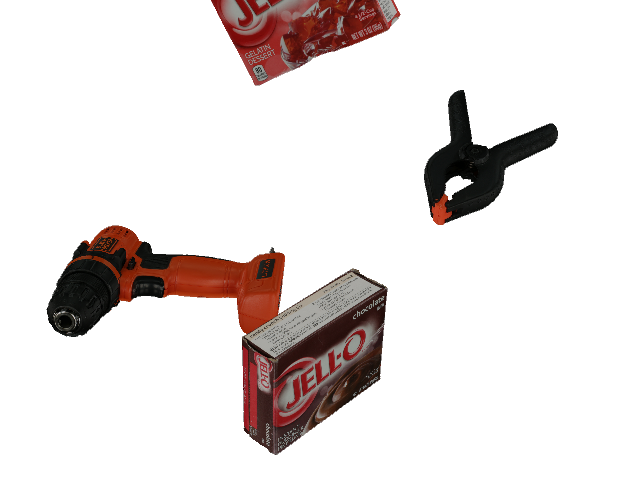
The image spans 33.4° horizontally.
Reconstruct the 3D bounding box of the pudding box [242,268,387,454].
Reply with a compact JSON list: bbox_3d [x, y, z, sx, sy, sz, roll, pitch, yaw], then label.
[{"bbox_3d":[-0.004,0.083,0.748,0.039,0.090,0.113,30,45,31],"label":"pudding box"}]

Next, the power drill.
[{"bbox_3d":[-0.128,0.042,0.920,0.187,0.057,0.184,9,21,0],"label":"power drill"}]

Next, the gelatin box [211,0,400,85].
[{"bbox_3d":[-0.013,-0.133,0.573,0.089,0.073,0.030,-18,21,28],"label":"gelatin box"}]

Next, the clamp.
[{"bbox_3d":[0.150,-0.088,1.087,0.120,0.039,0.171,28,55,29],"label":"clamp"}]
